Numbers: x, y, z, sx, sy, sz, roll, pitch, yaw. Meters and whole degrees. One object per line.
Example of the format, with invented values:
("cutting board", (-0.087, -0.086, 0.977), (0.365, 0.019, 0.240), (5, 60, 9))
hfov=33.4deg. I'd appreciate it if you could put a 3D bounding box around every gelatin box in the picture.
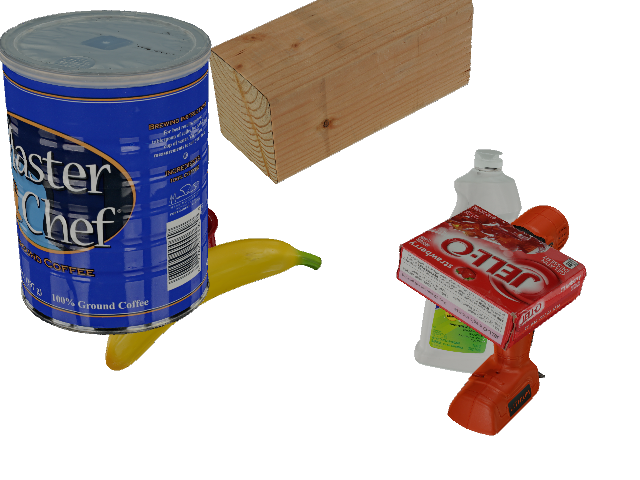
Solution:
("gelatin box", (0.103, 0.019, 0.647), (0.073, 0.030, 0.089), (-27, 46, -37))

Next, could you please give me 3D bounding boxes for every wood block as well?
("wood block", (0.021, -0.145, 0.898), (0.205, 0.091, 0.090), (-29, 50, -22))

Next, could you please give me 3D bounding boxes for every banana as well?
("banana", (-0.098, 0.045, 0.843), (0.198, 0.069, 0.037), (-26, 36, 10))

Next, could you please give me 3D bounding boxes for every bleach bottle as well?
("bleach bottle", (0.169, 0.022, 1.209), (0.103, 0.251, 0.068), (8, 16, 15))

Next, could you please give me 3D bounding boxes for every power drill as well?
("power drill", (0.158, 0.077, 0.948), (0.057, 0.188, 0.184), (23, 34, 31))

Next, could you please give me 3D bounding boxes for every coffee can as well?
("coffee can", (-0.108, -0.037, 0.554), (0.103, 0.140, 0.103), (3, 28, -2))

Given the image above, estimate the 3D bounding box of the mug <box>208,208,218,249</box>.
("mug", (-0.164, 0.012, 1.174), (0.117, 0.081, 0.093), (25, 45, 33))
